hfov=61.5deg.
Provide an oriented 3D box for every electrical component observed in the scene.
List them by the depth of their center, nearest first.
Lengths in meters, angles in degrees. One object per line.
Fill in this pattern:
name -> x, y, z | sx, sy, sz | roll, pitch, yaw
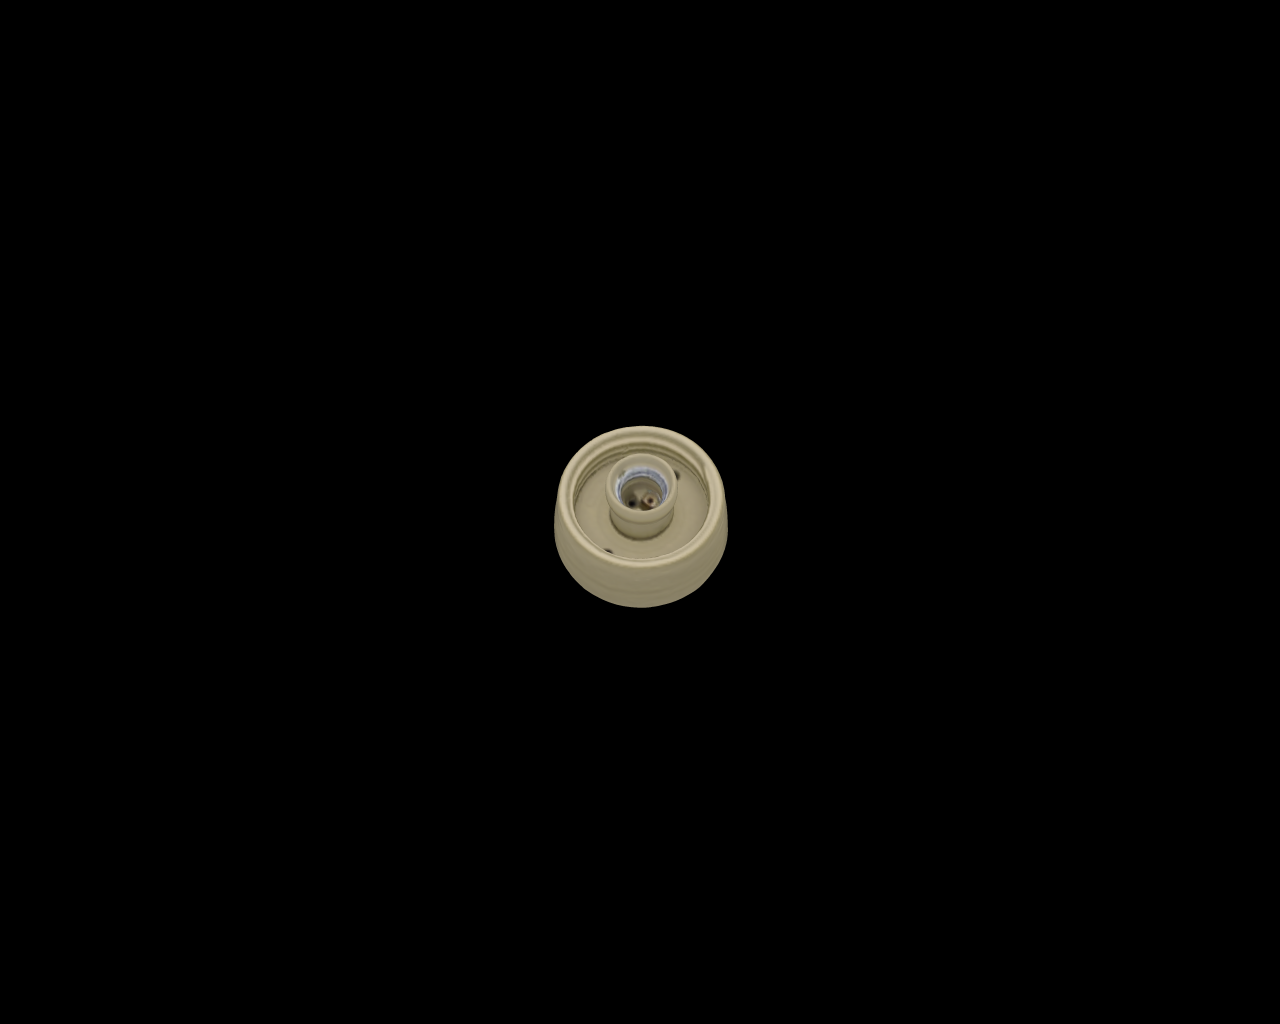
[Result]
electrical component -> 0.001, -0.003, 0.650 | 0.108, 0.108, 0.060 | 0, -30, 0
